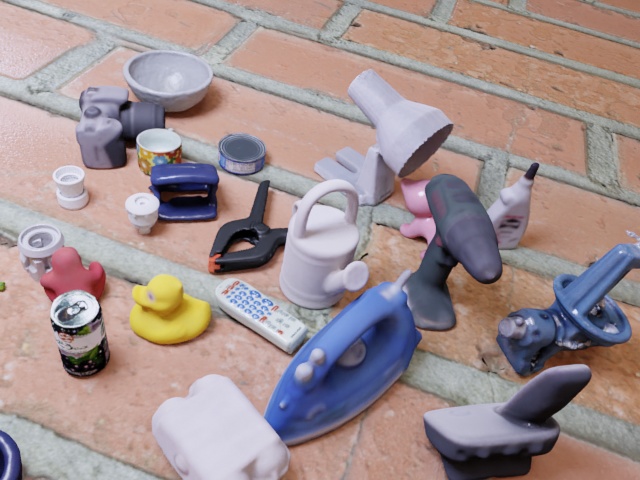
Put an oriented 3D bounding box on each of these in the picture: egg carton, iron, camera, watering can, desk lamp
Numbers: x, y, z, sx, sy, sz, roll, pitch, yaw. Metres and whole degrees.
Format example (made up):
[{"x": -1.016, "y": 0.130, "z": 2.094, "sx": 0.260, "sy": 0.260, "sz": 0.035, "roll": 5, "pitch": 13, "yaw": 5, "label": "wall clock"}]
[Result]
[{"x": -0.110, "y": 0.221, "z": 0.625, "sx": 0.107, "sy": 0.069, "sz": 0.150, "roll": -29, "pitch": 58, "yaw": -35, "label": "egg carton"}, {"x": 0.026, "y": 0.137, "z": 0.690, "sx": 0.118, "sy": 0.141, "sz": 0.259, "roll": 36, "pitch": 49, "yaw": 23, "label": "iron"}, {"x": -0.337, "y": -0.202, "z": 0.982, "sx": 0.137, "sy": 0.101, "sz": 0.143, "roll": 0, "pitch": 45, "yaw": -13, "label": "camera"}, {"x": 0.009, "y": 0.002, "z": 0.785, "sx": 0.172, "sy": 0.194, "sz": 0.101, "roll": 36, "pitch": 49, "yaw": 23, "label": "watering can"}, {"x": 0.101, "y": -0.161, "z": 0.959, "sx": 0.202, "sy": 0.213, "sz": 0.118, "roll": 38, "pitch": 49, "yaw": 24, "label": "desk lamp"}]

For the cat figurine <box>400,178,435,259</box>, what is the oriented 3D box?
[{"x": 0.180, "y": -0.045, "z": 0.927, "sx": 0.067, "sy": 0.118, "sz": 0.127, "roll": -18, "pitch": 51, "yaw": -28, "label": "cat figurine"}]

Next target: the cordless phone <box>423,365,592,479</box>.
[{"x": 0.209, "y": 0.190, "z": 0.646, "sx": 0.148, "sy": 0.185, "sz": 0.094, "roll": -4, "pitch": 46, "yaw": -16, "label": "cordless phone"}]

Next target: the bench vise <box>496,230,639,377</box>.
[{"x": 0.345, "y": 0.092, "z": 0.752, "sx": 0.208, "sy": 0.220, "sz": 0.121, "roll": -23, "pitch": 54, "yaw": -31, "label": "bench vise"}]

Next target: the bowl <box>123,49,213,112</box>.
[{"x": -0.291, "y": -0.297, "z": 1.107, "sx": 0.167, "sy": 0.075, "sz": 0.167, "roll": 7, "pitch": 44, "yaw": -6, "label": "bowl"}]

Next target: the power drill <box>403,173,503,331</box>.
[{"x": 0.178, "y": 0.027, "z": 0.789, "sx": 0.076, "sy": 0.208, "sz": 0.229, "roll": 4, "pitch": 44, "yaw": -8, "label": "power drill"}]

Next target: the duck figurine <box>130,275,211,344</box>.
[{"x": -0.192, "y": 0.081, "z": 0.737, "sx": 0.104, "sy": 0.086, "sz": 0.077, "roll": 4, "pitch": 44, "yaw": -8, "label": "duck figurine"}]

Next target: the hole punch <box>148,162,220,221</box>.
[{"x": -0.216, "y": -0.092, "z": 0.904, "sx": 0.109, "sy": 0.091, "sz": 0.101, "roll": -3, "pitch": 46, "yaw": -16, "label": "hole punch"}]

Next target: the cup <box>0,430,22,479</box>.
[{"x": -0.328, "y": 0.229, "z": 0.549, "sx": 0.092, "sy": 0.095, "sz": 0.117, "roll": -5, "pitch": 46, "yaw": -17, "label": "cup"}]

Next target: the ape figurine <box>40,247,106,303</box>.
[{"x": -0.321, "y": 0.045, "z": 0.740, "sx": 0.078, "sy": 0.092, "sz": 0.076, "roll": -1, "pitch": 45, "yaw": -14, "label": "ape figurine"}]

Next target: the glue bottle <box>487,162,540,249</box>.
[{"x": 0.314, "y": -0.056, "z": 0.929, "sx": 0.078, "sy": 0.173, "sz": 0.037, "roll": -1, "pitch": 45, "yaw": -13, "label": "glue bottle"}]
